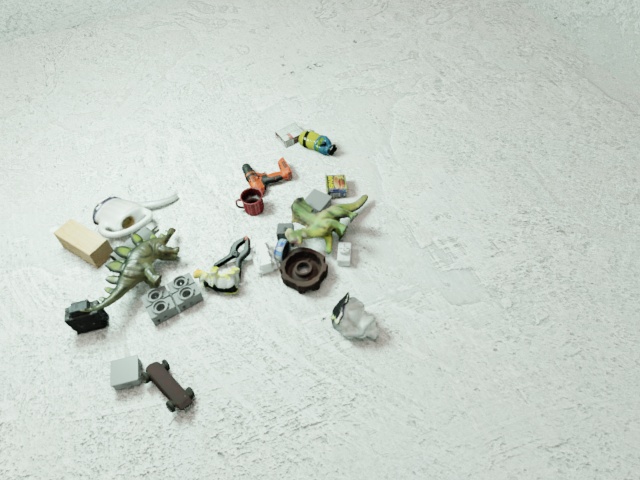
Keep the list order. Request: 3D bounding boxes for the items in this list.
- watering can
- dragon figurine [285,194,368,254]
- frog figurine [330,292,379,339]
[{"bbox_3d":[-0.758,-0.115,2.074,0.225,0.101,0.354,19,40,23],"label":"watering can"},{"bbox_3d":[0.006,-0.099,1.963,0.243,0.119,0.419,29,47,7],"label":"dragon figurine"},{"bbox_3d":[0.121,0.268,1.724,0.158,0.120,0.141,33,44,-15],"label":"frog figurine"}]
